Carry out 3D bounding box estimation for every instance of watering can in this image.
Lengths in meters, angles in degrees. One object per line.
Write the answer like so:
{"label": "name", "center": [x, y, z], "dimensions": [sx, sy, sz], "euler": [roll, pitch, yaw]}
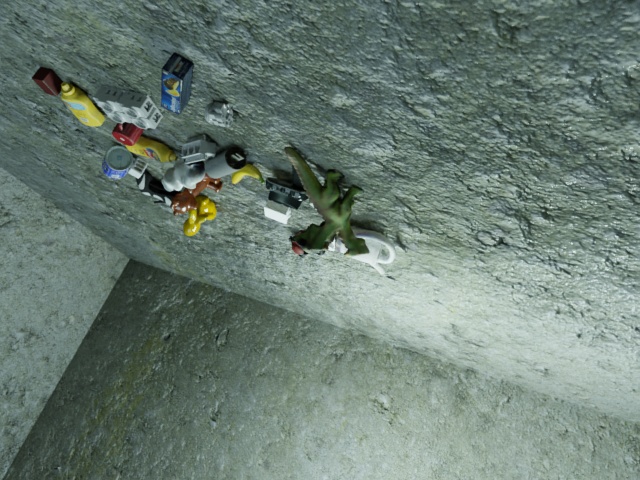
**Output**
{"label": "watering can", "center": [0.160, 0.037, 1.860], "dimensions": [0.225, 0.106, 0.341], "euler": [21, 160, 10]}

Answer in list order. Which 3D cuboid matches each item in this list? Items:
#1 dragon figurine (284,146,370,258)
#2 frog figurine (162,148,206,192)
{"label": "dragon figurine", "center": [0.005, -0.078, 1.549], "dimensions": [0.406, 0.246, 0.122], "euler": [32, 162, -27]}
{"label": "frog figurine", "center": [-0.479, -0.225, 1.812], "dimensions": [0.123, 0.157, 0.139], "euler": [3, -142, -52]}
